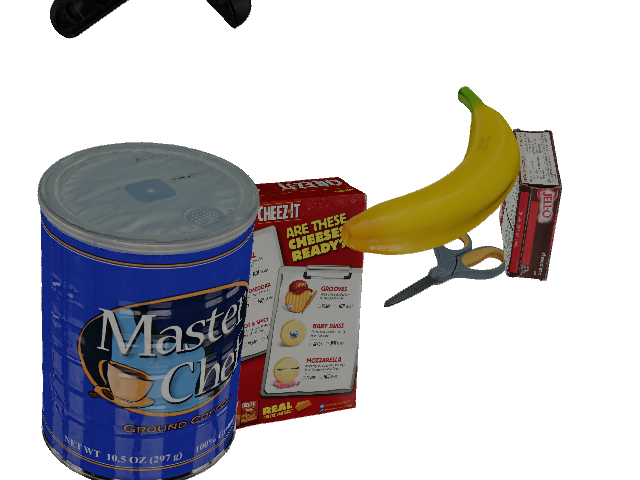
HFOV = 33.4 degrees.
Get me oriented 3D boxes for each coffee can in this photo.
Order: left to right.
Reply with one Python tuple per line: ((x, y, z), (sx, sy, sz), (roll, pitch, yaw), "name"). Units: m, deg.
((-0.087, 0.035, 0.532), (0.102, 0.140, 0.103), (6, 29, -3), "coffee can")

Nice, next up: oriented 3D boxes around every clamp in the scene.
((-0.085, -0.180, 0.672), (0.120, 0.171, 0.039), (9, -42, 11), "clamp")

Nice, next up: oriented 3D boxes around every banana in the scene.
((0.084, -0.036, 0.688), (0.070, 0.037, 0.197), (22, 40, 18), "banana")

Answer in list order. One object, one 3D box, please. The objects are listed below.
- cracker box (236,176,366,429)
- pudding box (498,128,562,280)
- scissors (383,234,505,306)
((-0.049, 0.057, 0.966), (0.164, 0.214, 0.072), (-7, 20, -22), "cracker box")
((0.179, -0.033, 0.911), (0.039, 0.090, 0.113), (5, 31, 2), "pudding box")
((0.126, 0.027, 1.211), (0.201, 0.016, 0.096), (-11, 41, -33), "scissors")
